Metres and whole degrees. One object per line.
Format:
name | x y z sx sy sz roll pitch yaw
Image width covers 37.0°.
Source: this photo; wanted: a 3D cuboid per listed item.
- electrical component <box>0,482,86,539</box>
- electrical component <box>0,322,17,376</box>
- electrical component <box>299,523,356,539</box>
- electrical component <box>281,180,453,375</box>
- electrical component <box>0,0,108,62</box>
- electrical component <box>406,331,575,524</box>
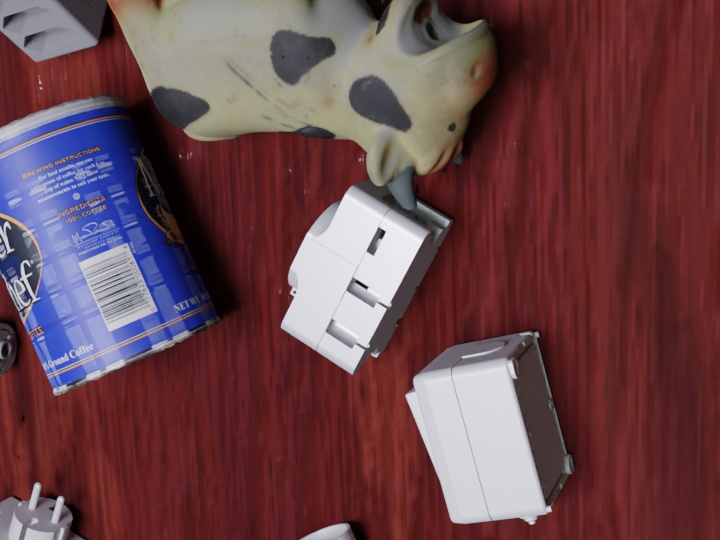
electrical component | -0.211 0.174 0.702 0.083 0.047 0.075 25 110 16
electrical component | -0.258 0.049 0.699 0.065 0.044 0.044 4 103 17
electrical component | -0.009 0.194 0.625 0.043 0.043 0.081 -23 92 25
electrical component | 0.000 0.000 0.576 0.056 0.050 0.089 32 111 13
electrical component | -0.185 -0.175 0.607 0.047 0.083 0.075 -9 60 24
electrical component | 0.069 0.088 0.560 0.061 0.062 0.096 -13 96 24
